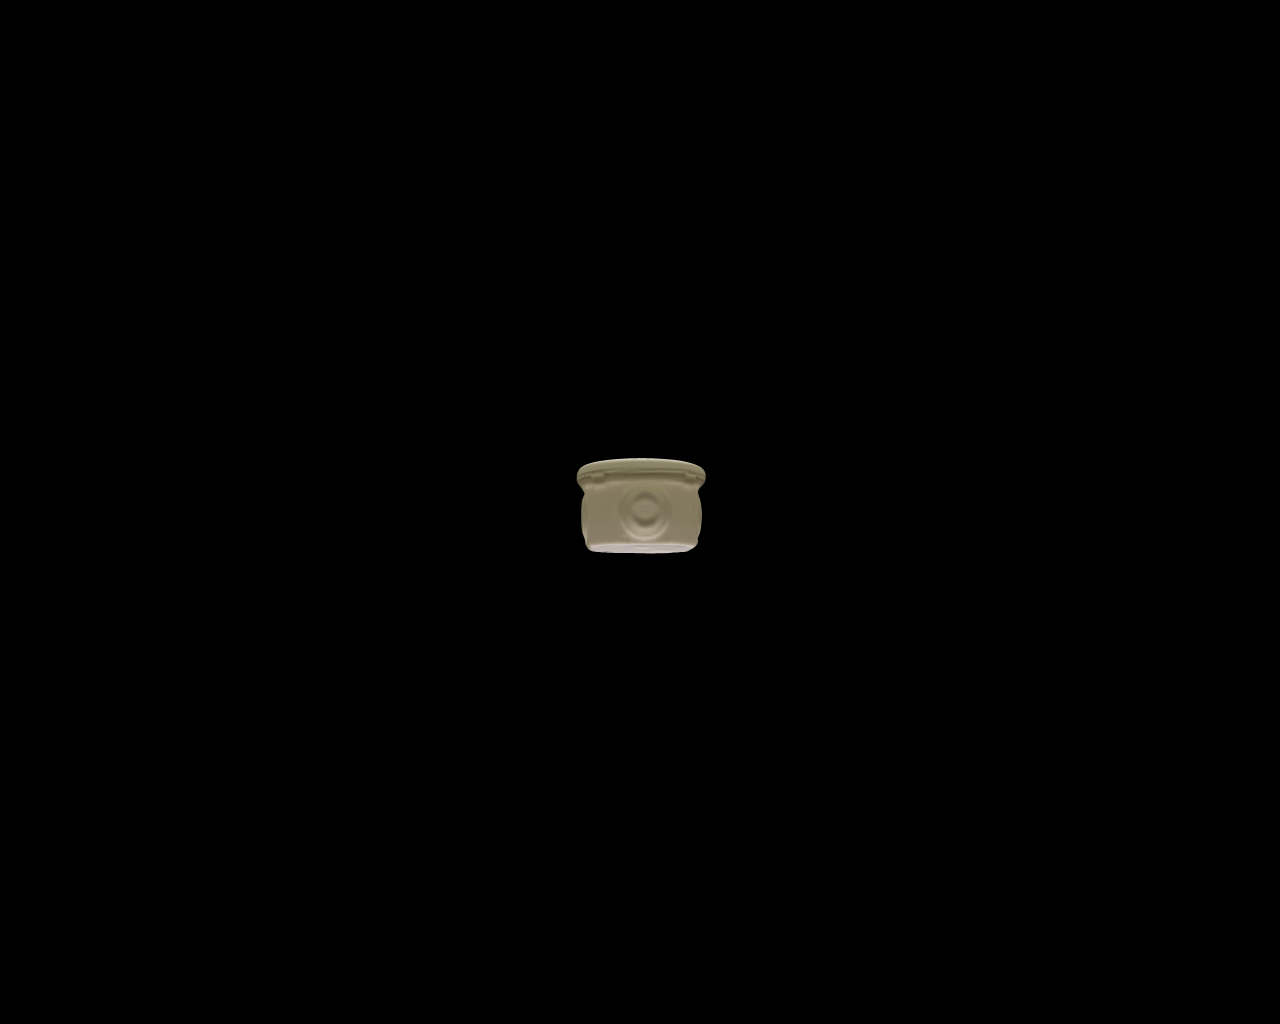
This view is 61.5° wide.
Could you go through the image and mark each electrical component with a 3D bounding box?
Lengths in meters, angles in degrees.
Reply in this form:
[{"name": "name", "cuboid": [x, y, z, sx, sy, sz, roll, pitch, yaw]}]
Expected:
[{"name": "electrical component", "cuboid": [0.001, -0.003, 0.650, 0.080, 0.051, 0.080, 0, -7, 0]}]
